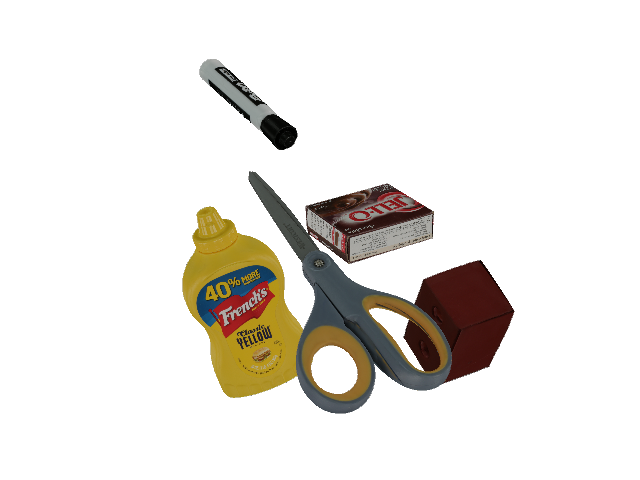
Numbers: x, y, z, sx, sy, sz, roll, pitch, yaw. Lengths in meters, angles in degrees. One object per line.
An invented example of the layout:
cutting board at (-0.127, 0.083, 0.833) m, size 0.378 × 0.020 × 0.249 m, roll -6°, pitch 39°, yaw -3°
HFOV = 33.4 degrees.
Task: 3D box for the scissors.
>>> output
scissors at (-0.010, 0.031, 0.642) m, size 0.096 × 0.016 × 0.202 m, roll -35°, pitch 56°, yaw -28°

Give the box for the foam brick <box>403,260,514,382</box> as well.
foam brick at (0.105, 0.064, 0.813) m, size 0.051 × 0.053 × 0.078 m, roll -15°, pitch -37°, yaw -22°

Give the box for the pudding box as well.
pudding box at (0.053, -0.020, 1.163) m, size 0.113 × 0.039 × 0.090 m, roll -18°, pitch 30°, yaw -25°

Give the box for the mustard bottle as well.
mustard bottle at (-0.078, 0.053, 1.012) m, size 0.096 × 0.191 × 0.058 m, roll -21°, pitch 28°, yaw -5°

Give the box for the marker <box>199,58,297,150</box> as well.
marker at (-0.052, -0.098, 0.769) m, size 0.020 × 0.020 × 0.121 m, roll 0°, pitch 31°, yaw -37°
